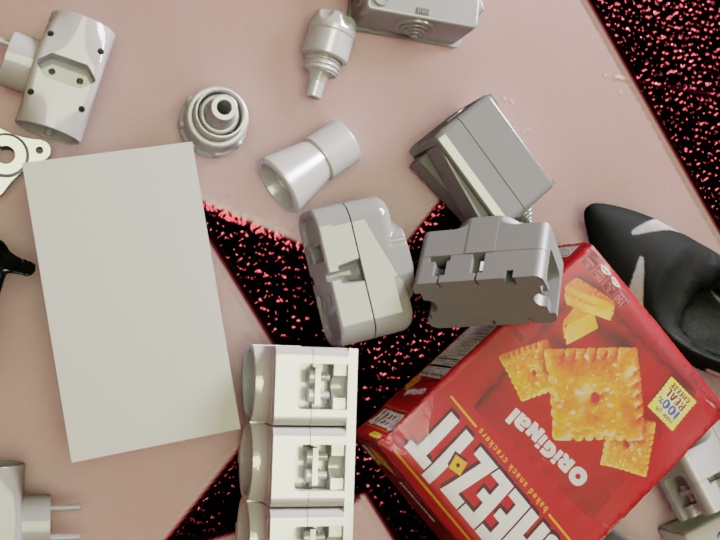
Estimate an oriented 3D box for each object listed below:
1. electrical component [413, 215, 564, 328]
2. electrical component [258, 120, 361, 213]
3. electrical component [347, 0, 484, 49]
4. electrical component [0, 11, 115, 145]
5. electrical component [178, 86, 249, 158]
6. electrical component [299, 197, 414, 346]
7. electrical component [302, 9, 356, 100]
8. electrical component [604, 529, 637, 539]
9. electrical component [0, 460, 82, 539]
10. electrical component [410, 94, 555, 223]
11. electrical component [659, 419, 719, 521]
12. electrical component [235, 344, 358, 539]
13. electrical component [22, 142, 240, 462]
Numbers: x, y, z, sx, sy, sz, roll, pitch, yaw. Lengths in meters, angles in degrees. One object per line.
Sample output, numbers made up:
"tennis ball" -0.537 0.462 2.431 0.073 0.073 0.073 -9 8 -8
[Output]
"electrical component" 0.089 0.001 0.732 0.050 0.089 0.055 62 33 -43
"electrical component" -0.032 -0.075 0.750 0.065 0.044 0.044 -36 96 -19
"electrical component" 0.042 -0.215 0.774 0.100 0.048 0.099 7 85 -15
"electrical component" -0.210 -0.131 0.702 0.079 0.043 0.077 18 82 -14
"electrical component" -0.096 -0.103 0.722 0.048 0.062 0.048 1 86 -15
"electrical component" 0.000 0.000 0.746 0.059 0.054 0.095 -13 90 -16
"electrical component" -0.025 -0.150 0.759 0.035 0.035 0.061 17 85 -14
"electrical component" 0.203 0.244 0.787 0.096 0.061 0.061 45 77 -17
"electrical component" -0.217 0.161 0.681 0.079 0.044 0.077 2 86 -15
"electrical component" 0.087 -0.066 0.771 0.061 0.062 0.096 -39 97 -14
"electrical component" 0.271 0.142 0.807 0.089 0.050 0.055 -21 77 -21
"electrical component" -0.045 0.125 0.707 0.062 0.089 0.150 3 86 -15
"electrical component" -0.150 0.020 0.700 0.105 0.060 0.186 -9 89 -16
